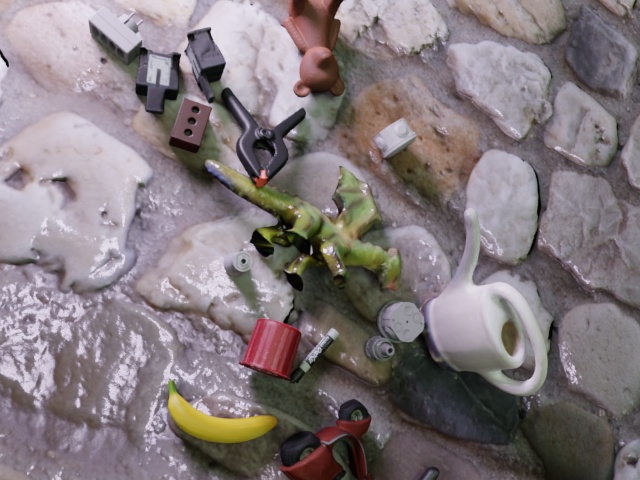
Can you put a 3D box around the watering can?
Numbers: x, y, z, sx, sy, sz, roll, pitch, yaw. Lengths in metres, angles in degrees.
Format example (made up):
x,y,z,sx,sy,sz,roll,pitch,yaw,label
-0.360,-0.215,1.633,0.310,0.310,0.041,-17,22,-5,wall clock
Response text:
x,y,z,sx,sy,sz,roll,pitch,yaw,label
0.280,0.125,0.951,0.105,0.222,0.348,-21,87,-41,watering can

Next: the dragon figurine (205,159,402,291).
x,y,z,sx,sy,sz,roll,pitch,yaw,label
0.003,-0.048,0.957,0.410,0.120,0.247,49,51,-2,dragon figurine
